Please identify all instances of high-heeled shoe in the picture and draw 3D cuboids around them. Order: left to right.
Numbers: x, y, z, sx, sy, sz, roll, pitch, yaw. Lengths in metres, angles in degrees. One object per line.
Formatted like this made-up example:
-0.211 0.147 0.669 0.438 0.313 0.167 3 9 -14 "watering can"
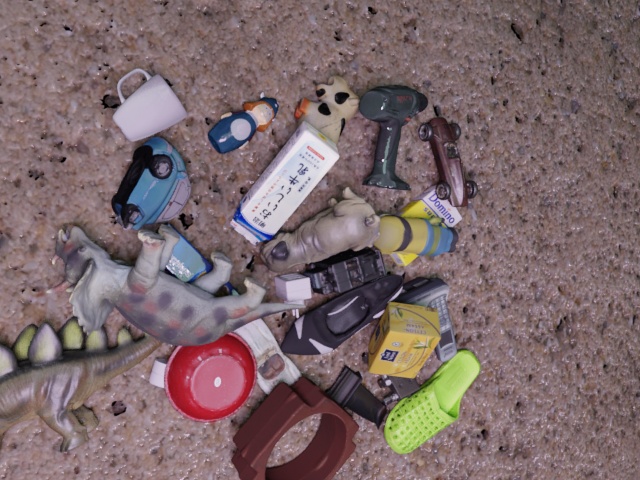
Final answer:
0.049 0.136 0.985 0.249 0.145 0.086 -25 78 -40 "high-heeled shoe"

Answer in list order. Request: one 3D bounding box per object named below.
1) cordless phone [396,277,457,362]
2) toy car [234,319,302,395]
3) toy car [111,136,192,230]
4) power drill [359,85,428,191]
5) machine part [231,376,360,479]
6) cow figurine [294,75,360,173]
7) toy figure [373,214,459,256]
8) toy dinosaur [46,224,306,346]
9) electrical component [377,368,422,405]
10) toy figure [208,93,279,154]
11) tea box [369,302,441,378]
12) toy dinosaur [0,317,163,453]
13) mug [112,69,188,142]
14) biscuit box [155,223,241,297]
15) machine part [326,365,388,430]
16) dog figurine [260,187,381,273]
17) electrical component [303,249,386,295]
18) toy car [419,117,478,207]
0.210 0.180 1.110 0.146 0.089 0.184 -22 102 -22 "cordless phone"
-0.101 0.220 0.989 0.073 0.056 0.201 -38 104 -19 "toy car"
-0.270 -0.084 0.896 0.103 0.109 0.161 26 89 -39 "toy car"
0.153 -0.201 1.063 0.232 0.086 0.207 -6 109 -56 "power drill"
-0.043 0.362 0.965 0.201 0.087 0.201 -48 130 -10 "machine part"
0.014 -0.222 1.024 0.127 0.085 0.195 16 81 -16 "cow figurine"
0.185 -0.010 1.043 0.180 0.089 0.082 8 78 -17 "toy figure"
-0.226 0.098 0.849 0.404 0.131 0.192 31 99 -22 "toy dinosaur"
0.164 0.283 1.099 0.102 0.045 0.078 -14 63 -20 "electrical component"
-0.131 -0.213 0.979 0.154 0.058 0.064 -39 143 -20 "toy figure"
0.157 0.194 1.026 0.098 0.169 0.068 7 51 -4 "tea box"
-0.416 0.226 0.832 0.471 0.105 0.198 -19 93 -29 "toy dinosaur"
-0.296 -0.222 0.896 0.107 0.081 0.109 -40 109 -9 "mug"
-0.218 0.061 0.937 0.063 0.059 0.202 -47 106 -16 "biscuit box"
0.081 0.318 1.077 0.138 0.039 0.084 44 69 -15 "machine part"
-0.001 0.001 0.975 0.190 0.172 0.121 -30 91 -28 "dog figurine"
0.040 0.059 1.018 0.134 0.115 0.058 -18 95 -24 "electrical component"
0.272 -0.166 1.127 0.089 0.053 0.202 -3 71 -28 "toy car"
